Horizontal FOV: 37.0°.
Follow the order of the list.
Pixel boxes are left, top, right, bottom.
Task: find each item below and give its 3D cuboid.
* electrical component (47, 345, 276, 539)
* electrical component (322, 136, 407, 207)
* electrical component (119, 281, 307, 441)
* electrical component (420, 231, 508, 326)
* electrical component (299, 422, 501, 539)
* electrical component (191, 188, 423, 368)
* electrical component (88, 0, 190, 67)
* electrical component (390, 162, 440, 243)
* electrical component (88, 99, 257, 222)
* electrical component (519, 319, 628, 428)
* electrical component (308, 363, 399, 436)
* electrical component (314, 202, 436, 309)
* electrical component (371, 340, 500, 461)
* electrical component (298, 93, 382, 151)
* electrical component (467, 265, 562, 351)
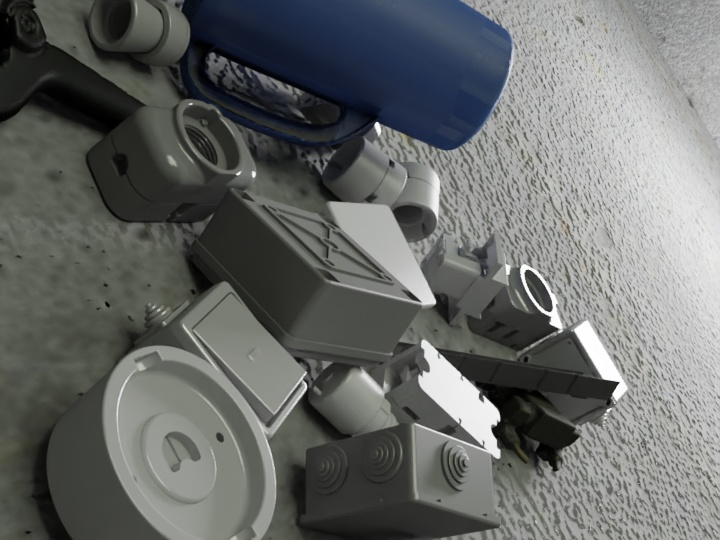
[{"bbox_3d":[-0.100,0.098,0.520,0.108,0.060,0.108,39,32,-31],"label":"electrical component"},{"bbox_3d":[0.002,-0.076,0.876,0.047,0.055,0.055,38,33,-25],"label":"electrical component"},{"bbox_3d":[-0.082,0.052,0.596,0.096,0.061,0.061,53,28,-8],"label":"electrical component"},{"bbox_3d":[0.086,0.003,0.914,0.064,0.081,0.042,21,39,-16],"label":"electrical component"},{"bbox_3d":[0.024,0.130,0.648,0.100,0.100,0.048,27,53,-44],"label":"electrical component"},{"bbox_3d":[-0.034,0.006,0.687,0.109,0.056,0.109,43,17,34],"label":"electrical component"},{"bbox_3d":[-0.149,-0.165,0.732,0.055,0.045,0.045,7,55,-57],"label":"electrical component"},{"bbox_3d":[0.041,-0.057,0.919,0.055,0.055,0.047,38,37,-33],"label":"electrical component"},{"bbox_3d":[-0.113,-0.068,0.674,0.095,0.059,0.053,-4,64,-59],"label":"electrical component"},{"bbox_3d":[0.206,0.103,1.009,0.096,0.062,0.061,60,28,6],"label":"electrical component"},{"bbox_3d":[0.001,0.093,0.711,0.078,0.040,0.040,46,29,-20],"label":"electrical component"},{"bbox_3d":[0.000,0.000,0.797,0.100,0.048,0.099,-2,63,-59],"label":"electrical component"},{"bbox_3d":[0.050,0.103,0.762,0.089,0.056,0.050,44,30,-24],"label":"electrical component"},{"bbox_3d":[-0.014,-0.130,0.907,0.055,0.066,0.048,51,62,-28],"label":"electrical component"},{"bbox_3d":[0.141,0.032,0.985,0.089,0.056,0.050,23,43,-47],"label":"electrical component"}]
